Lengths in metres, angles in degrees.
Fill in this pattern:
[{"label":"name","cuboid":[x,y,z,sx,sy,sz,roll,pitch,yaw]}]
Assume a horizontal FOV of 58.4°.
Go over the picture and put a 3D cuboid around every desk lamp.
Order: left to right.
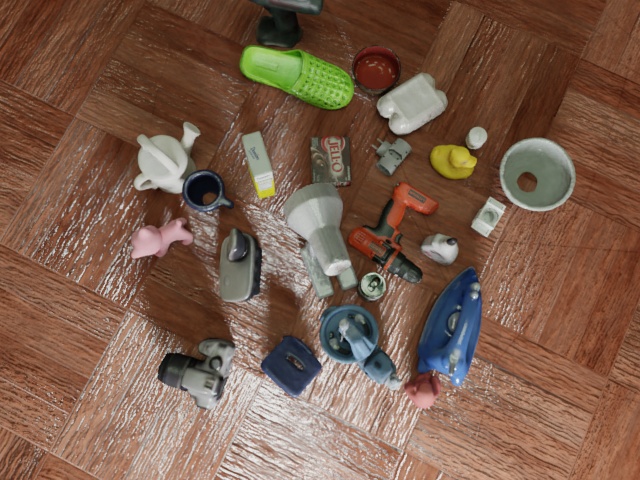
[{"label":"desk lamp","cuboid":[0.011,0.004,1.177,0.118,0.213,0.203,-21,81,-4]}]

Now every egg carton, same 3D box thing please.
[{"label":"egg carton","cuboid":[0.211,-0.309,1.307,0.150,0.069,0.107,-34,82,-6]}]

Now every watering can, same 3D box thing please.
[{"label":"watering can","cuboid":[-0.328,-0.178,1.216,0.101,0.194,0.173,22,81,4]}]

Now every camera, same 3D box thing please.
[{"label":"camera","cuboid":[-0.259,0.266,1.187,0.136,0.101,0.143,17,80,3]}]

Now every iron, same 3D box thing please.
[{"label":"iron","cuboid":[0.291,0.167,1.188,0.118,0.141,0.258,19,80,3]}]

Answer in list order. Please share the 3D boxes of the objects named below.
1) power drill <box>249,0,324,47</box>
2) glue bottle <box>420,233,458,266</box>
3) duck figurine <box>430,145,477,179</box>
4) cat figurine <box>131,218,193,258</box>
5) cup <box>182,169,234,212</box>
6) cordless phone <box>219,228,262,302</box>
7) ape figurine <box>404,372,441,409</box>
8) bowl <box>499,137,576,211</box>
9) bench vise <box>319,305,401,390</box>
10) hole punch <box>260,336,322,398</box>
[{"label":"power drill","cuboid":[-0.106,-0.515,1.270,0.229,0.208,0.076,5,80,1]},{"label":"glue bottle","cuboid":[0.260,0.014,1.198,0.078,0.173,0.037,29,81,5]},{"label":"duck figurine","cuboid":[0.300,-0.183,1.277,0.104,0.086,0.077,23,81,4]},{"label":"cat figurine","cuboid":[-0.346,-0.008,1.225,0.128,0.118,0.067,-29,81,-5]},{"label":"cup","cuboid":[-0.235,-0.093,1.253,0.117,0.095,0.092,27,81,4]},{"label":"cordless phone","cuboid":[-0.174,0.051,1.182,0.094,0.185,0.147,-2,80,0]},{"label":"ape figurine","cuboid":[0.215,0.312,1.187,0.078,0.092,0.076,5,80,1]},{"label":"bowl","cuboid":[0.473,-0.138,1.276,0.167,0.075,0.167,0,80,0]},{"label":"bench vise","cuboid":[0.090,0.204,1.140,0.207,0.220,0.121,29,81,5]},{"label":"hole punch","cuboid":[-0.059,0.261,1.194,0.108,0.091,0.101,41,82,6]}]
